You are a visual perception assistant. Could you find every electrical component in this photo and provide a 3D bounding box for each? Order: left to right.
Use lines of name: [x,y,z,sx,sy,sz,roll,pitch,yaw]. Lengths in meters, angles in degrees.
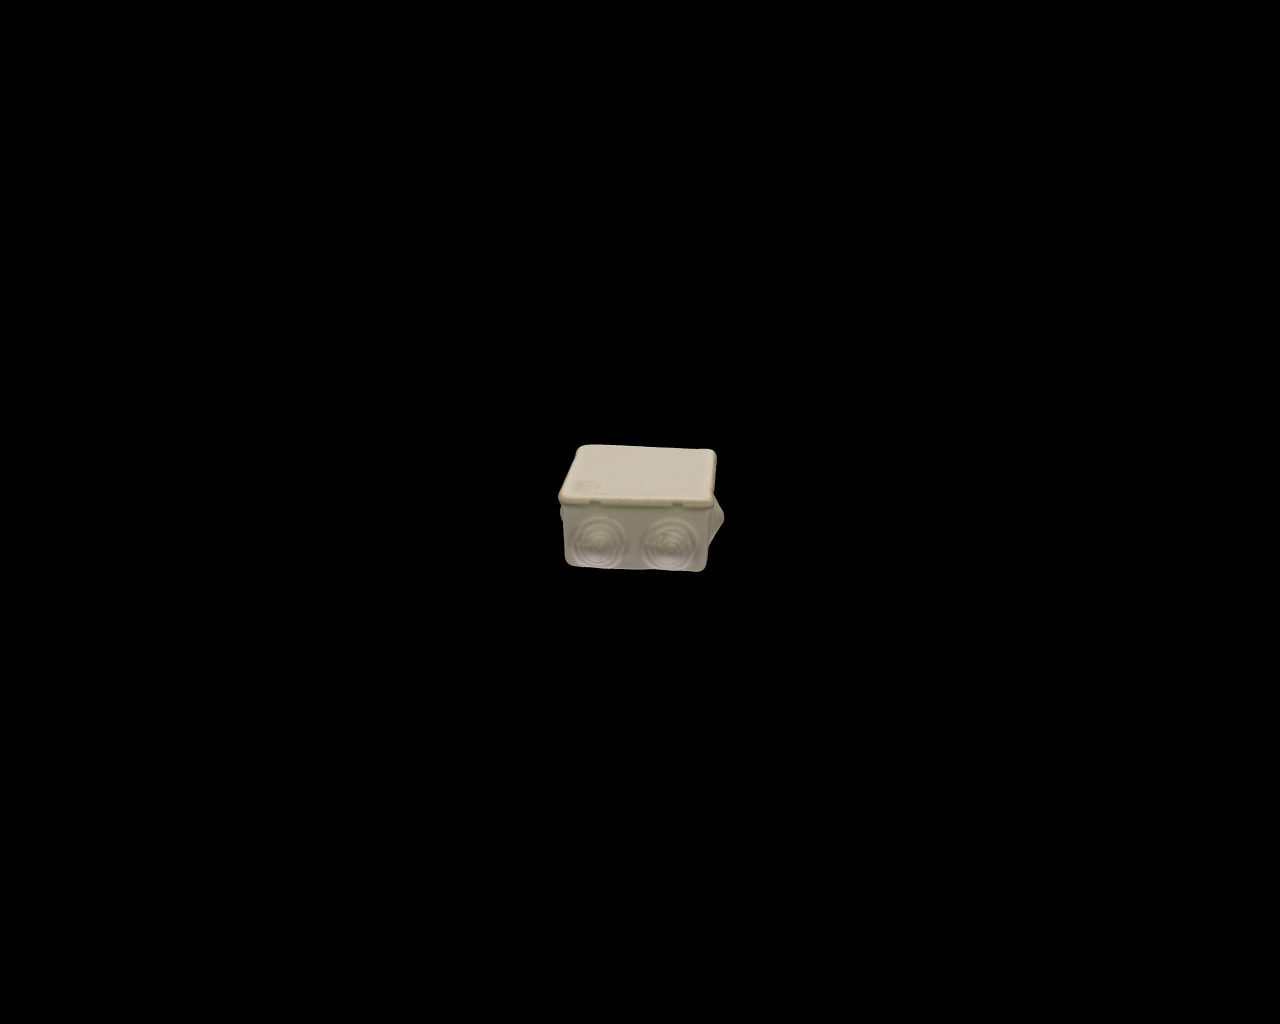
electrical component: [0.001,-0.003,0.650,0.100,0.048,0.100,2,24,5]
